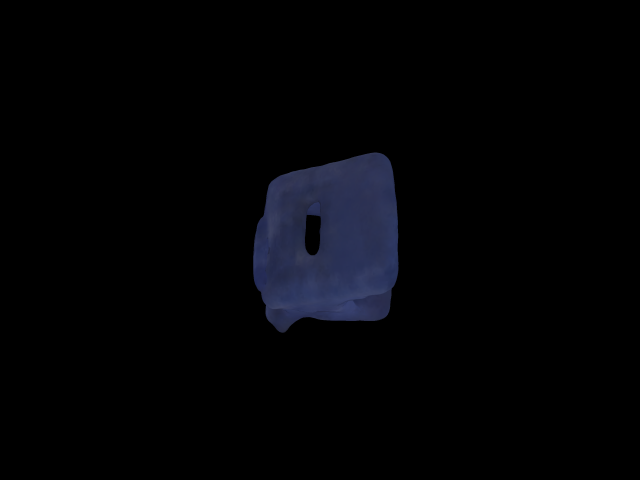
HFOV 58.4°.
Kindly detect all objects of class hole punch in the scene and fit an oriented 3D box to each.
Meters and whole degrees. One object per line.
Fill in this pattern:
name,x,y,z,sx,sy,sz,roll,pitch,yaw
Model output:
hole punch,0.004,0.001,0.400,0.101,0.091,0.108,0,65,0
